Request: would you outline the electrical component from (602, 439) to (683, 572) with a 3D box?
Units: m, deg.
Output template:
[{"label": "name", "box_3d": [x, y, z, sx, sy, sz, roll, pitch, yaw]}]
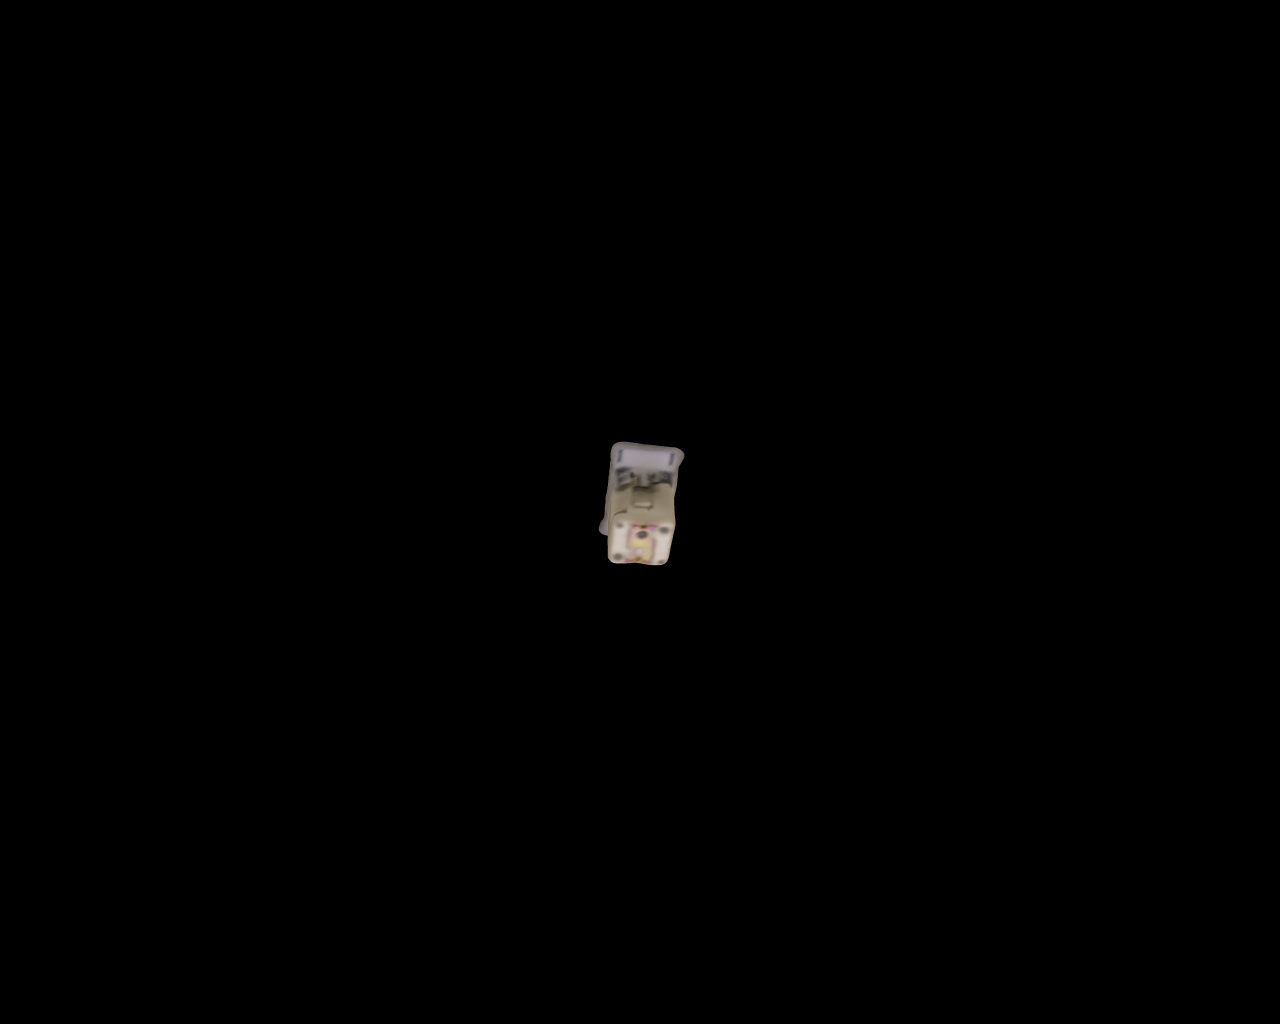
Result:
[{"label": "electrical component", "box_3d": [0.001, -0.003, 0.650, 0.042, 0.064, 0.080, 4, -43, -4]}]
